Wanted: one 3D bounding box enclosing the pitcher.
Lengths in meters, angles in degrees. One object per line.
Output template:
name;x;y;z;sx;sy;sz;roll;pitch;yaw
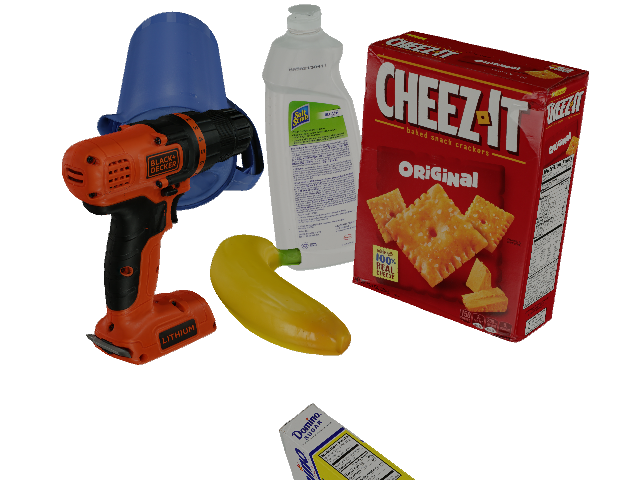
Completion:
pitcher;-0.155;-0.151;1.199;0.145;0.149;0.243;-16;39;7

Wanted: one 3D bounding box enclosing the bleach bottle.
bleach bottle;-0.001;-0.098;1.013;0.102;0.251;0.068;-12;29;-17

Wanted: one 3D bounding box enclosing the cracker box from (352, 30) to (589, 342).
cracker box;0.112;-0.044;0.855;0.164;0.214;0.071;21;31;33

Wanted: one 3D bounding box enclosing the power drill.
power drill;-0.123;-0.008;0.855;0.057;0.188;0.184;17;25;37

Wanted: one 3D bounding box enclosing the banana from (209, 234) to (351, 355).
banana;-0.032;0.026;0.660;0.069;0.037;0.198;-4;16;-9

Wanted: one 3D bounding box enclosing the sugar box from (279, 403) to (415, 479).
sugar box;0.043;0.211;0.843;0.048;0.093;0.176;-36;41;-27
